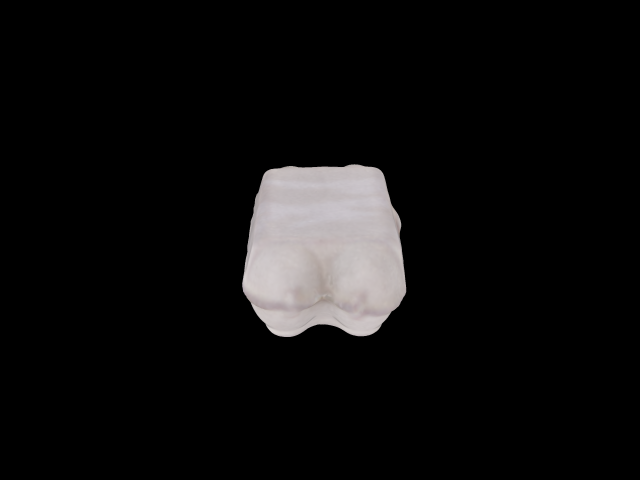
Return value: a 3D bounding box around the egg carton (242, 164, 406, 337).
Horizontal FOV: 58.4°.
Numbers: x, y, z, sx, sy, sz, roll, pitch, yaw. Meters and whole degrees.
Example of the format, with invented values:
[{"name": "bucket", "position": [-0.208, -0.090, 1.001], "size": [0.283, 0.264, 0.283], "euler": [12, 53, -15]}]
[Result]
[{"name": "egg carton", "position": [0.004, 0.001, 0.400], "size": [0.107, 0.069, 0.150], "euler": [-1, 34, -2]}]
